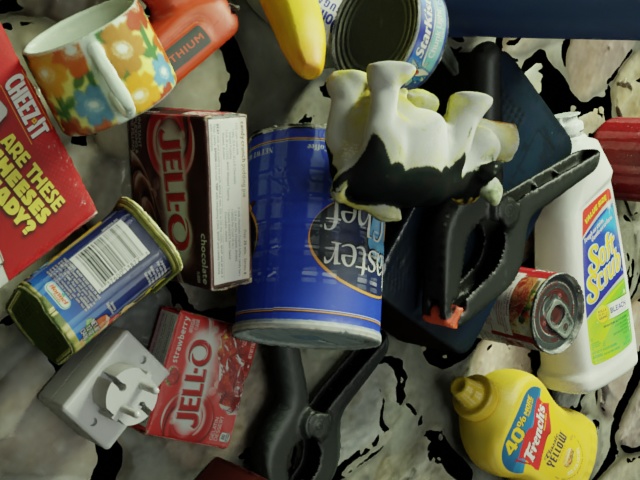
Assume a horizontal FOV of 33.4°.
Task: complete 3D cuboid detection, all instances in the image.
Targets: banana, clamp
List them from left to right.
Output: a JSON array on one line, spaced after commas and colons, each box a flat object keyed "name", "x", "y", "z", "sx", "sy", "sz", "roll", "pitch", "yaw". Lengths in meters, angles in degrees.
[{"name": "banana", "x": -0.046, "y": -0.190, "z": 0.705, "sx": 0.198, "sy": 0.037, "sz": 0.069, "roll": 56, "pitch": 38, "yaw": 5}, {"name": "clamp", "x": -0.003, "y": 0.135, "z": 0.826, "sx": 0.120, "sy": 0.039, "sz": 0.171, "roll": 8, "pitch": 93, "yaw": -33}, {"name": "clamp", "x": 0.128, "y": -0.034, "z": 0.815, "sx": 0.164, "sy": 0.036, "sz": 0.210, "roll": 43, "pitch": 70, "yaw": -32}]

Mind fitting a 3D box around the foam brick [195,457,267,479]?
[{"name": "foam brick", "x": -0.058, "y": 0.199, "z": 0.765, "sx": 0.051, "sy": 0.078, "sz": 0.053, "roll": -46, "pitch": 120, "yaw": -25}]

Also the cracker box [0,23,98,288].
[{"name": "cracker box", "x": -0.247, "y": -0.022, "z": 0.569, "sx": 0.213, "sy": 0.072, "sz": 0.164, "roll": -43, "pitch": 131, "yaw": -28}]

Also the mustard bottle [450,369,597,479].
[{"name": "mustard bottle", "x": 0.178, "y": 0.171, "z": 0.969, "sx": 0.191, "sy": 0.058, "sz": 0.096, "roll": 38, "pitch": 73, "yaw": -36}]

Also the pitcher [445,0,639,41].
[{"name": "pitcher", "x": 0.197, "y": -0.218, "z": 0.807, "sx": 0.144, "sy": 0.243, "sz": 0.149, "roll": 18, "pitch": 90, "yaw": -43}]

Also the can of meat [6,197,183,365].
[{"name": "can of meat", "x": -0.141, "y": 0.028, "z": 0.656, "sx": 0.083, "sy": 0.102, "sz": 0.057, "roll": -41, "pitch": 93, "yaw": -25}]

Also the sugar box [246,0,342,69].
[{"name": "sugar box", "x": 0.020, "y": -0.225, "z": 0.791, "sx": 0.093, "sy": 0.048, "sz": 0.176, "roll": 37, "pitch": 76, "yaw": -36}]

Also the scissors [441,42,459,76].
[{"name": "scissors", "x": 0.062, "y": -0.218, "z": 0.782, "sx": 0.201, "sy": 0.016, "sz": 0.096, "roll": 38, "pitch": 74, "yaw": -34}]

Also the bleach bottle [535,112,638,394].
[{"name": "bleach bottle", "x": 0.237, "y": 0.009, "z": 0.993, "sx": 0.102, "sy": 0.068, "sz": 0.251, "roll": -20, "pitch": 106, "yaw": -36}]

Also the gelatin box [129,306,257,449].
[{"name": "gelatin box", "x": -0.088, "y": 0.098, "z": 0.755, "sx": 0.073, "sy": 0.030, "sz": 0.089, "roll": 20, "pitch": 83, "yaw": -40}]

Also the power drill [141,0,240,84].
[{"name": "power drill", "x": -0.147, "y": -0.171, "z": 0.651, "sx": 0.184, "sy": 0.057, "sz": 0.187, "roll": -43, "pitch": 122, "yaw": -20}]

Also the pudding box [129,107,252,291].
[{"name": "pudding box", "x": -0.086, "y": -0.029, "z": 0.700, "sx": 0.039, "sy": 0.090, "sz": 0.113, "roll": -12, "pitch": 104, "yaw": -39}]

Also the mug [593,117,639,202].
[{"name": "mug", "x": 0.323, "y": -0.077, "z": 1.038, "sx": 0.117, "sy": 0.082, "sz": 0.093, "roll": 2, "pitch": 95, "yaw": -40}]

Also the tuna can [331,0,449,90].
[{"name": "tuna can", "x": 0.048, "y": -0.144, "z": 0.742, "sx": 0.033, "sy": 0.086, "sz": 0.086, "roll": 10, "pitch": 90, "yaw": -41}]

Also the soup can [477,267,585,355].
[{"name": "soup can", "x": 0.164, "y": 0.055, "z": 0.911, "sx": 0.068, "sy": 0.102, "sz": 0.068, "roll": -6, "pitch": 100, "yaw": -39}]

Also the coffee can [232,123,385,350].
[{"name": "coffee can", "x": -0.005, "y": 0.001, "z": 0.745, "sx": 0.102, "sy": 0.103, "sz": 0.140, "roll": 14, "pitch": 74, "yaw": -40}]
